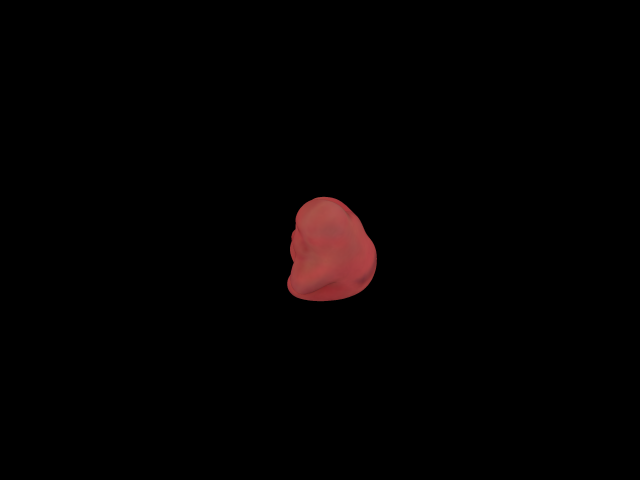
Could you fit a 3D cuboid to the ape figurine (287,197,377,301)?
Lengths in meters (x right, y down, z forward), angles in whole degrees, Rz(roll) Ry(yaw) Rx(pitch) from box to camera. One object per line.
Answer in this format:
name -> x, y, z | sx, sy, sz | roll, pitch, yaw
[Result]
ape figurine -> 0.004, 0.001, 0.400 | 0.076, 0.092, 0.078 | 30, 67, 15
